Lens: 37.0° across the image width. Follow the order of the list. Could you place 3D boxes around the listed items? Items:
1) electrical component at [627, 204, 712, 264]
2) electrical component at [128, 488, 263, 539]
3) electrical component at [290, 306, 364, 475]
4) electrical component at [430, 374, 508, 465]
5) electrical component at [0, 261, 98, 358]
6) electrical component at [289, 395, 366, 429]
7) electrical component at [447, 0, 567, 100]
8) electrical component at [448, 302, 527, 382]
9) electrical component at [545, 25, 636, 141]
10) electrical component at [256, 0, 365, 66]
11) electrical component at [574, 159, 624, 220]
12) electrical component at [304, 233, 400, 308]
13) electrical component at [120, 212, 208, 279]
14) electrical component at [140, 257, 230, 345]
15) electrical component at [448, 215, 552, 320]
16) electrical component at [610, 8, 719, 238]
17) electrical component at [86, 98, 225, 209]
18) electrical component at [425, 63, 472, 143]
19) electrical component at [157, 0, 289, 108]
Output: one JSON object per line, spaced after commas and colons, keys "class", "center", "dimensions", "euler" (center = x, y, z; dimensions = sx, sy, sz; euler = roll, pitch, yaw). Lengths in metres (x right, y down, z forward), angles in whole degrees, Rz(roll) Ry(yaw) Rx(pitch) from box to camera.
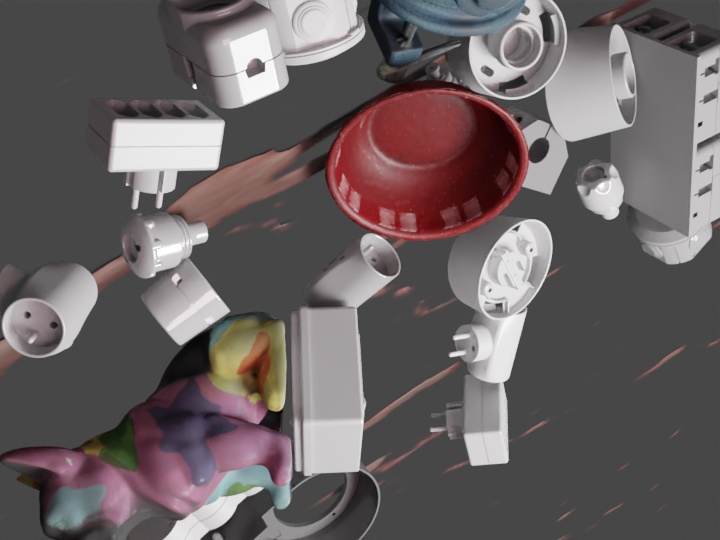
{"class": "electrical component", "center": [0.318, -0.050, 1.101], "dimensions": [0.080, 0.080, 0.051], "euler": [-45, 139, -5]}
{"class": "electrical component", "center": [-0.143, 0.184, 0.921], "dimensions": [0.138, 0.052, 0.073], "euler": [-42, 133, -8]}
{"class": "electrical component", "center": [-0.028, 0.101, 0.893], "dimensions": [0.056, 0.108, 0.108], "euler": [-2, 148, -3]}
{"class": "electrical component", "center": [0.107, 0.149, 1.077], "dimensions": [0.076, 0.083, 0.047], "euler": [-7, 129, 12]}
{"class": "electrical component", "center": [-0.232, 0.020, 0.749], "dimensions": [0.079, 0.077, 0.044], "euler": [22, 109, -4]}
{"class": "electrical component", "center": [-0.027, 0.132, 0.982], "dimensions": [0.066, 0.048, 0.055], "euler": [19, 112, -42]}
{"class": "electrical component", "center": [0.121, -0.191, 0.898], "dimensions": [0.099, 0.064, 0.099], "euler": [-8, 114, -19]}
{"class": "electrical component", "center": [0.120, 0.069, 1.051], "dimensions": [0.079, 0.043, 0.077], "euler": [-7, 120, -33]}
{"class": "electrical component", "center": [0.207, -0.167, 0.951], "dimensions": [0.099, 0.064, 0.099], "euler": [20, 67, -60]}
{"class": "electrical component", "center": [-0.039, -0.181, 0.760], "dimensions": [0.080, 0.080, 0.051], "euler": [-27, 125, -21]}
{"class": "electrical component", "center": [0.237, -0.075, 1.050], "dimensions": [0.043, 0.043, 0.062], "euler": [-43, 135, -7]}
{"class": "electrical component", "center": [0.000, 0.000, 0.913], "dimensions": [0.077, 0.043, 0.079], "euler": [-39, -176, 36]}
{"class": "electrical component", "center": [-0.144, -0.023, 0.803], "dimensions": [0.062, 0.048, 0.048], "euler": [-17, 125, -37]}
{"class": "electrical component", "center": [-0.136, 0.025, 0.831], "dimensions": [0.047, 0.055, 0.055], "euler": [-39, 132, -6]}
{"class": "electrical component", "center": [0.132, -0.004, 0.998], "dimensions": [0.099, 0.064, 0.099], "euler": [-11, 109, -33]}
{"class": "electrical component", "center": [0.295, -0.140, 1.011], "dimensions": [0.060, 0.105, 0.186], "euler": [-26, 129, -22]}
{"class": "electrical component", "center": [-0.148, -0.078, 0.764], "dimensions": [0.083, 0.047, 0.075], "euler": [-5, 119, -34]}
{"class": "electrical component", "center": [0.075, -0.140, 0.895], "dimensions": [0.040, 0.040, 0.078], "euler": [-43, 133, -7]}
{"class": "electrical component", "center": [-0.094, -0.156, 0.723], "dimensions": [0.054, 0.095, 0.059], "euler": [-27, 129, -21]}
